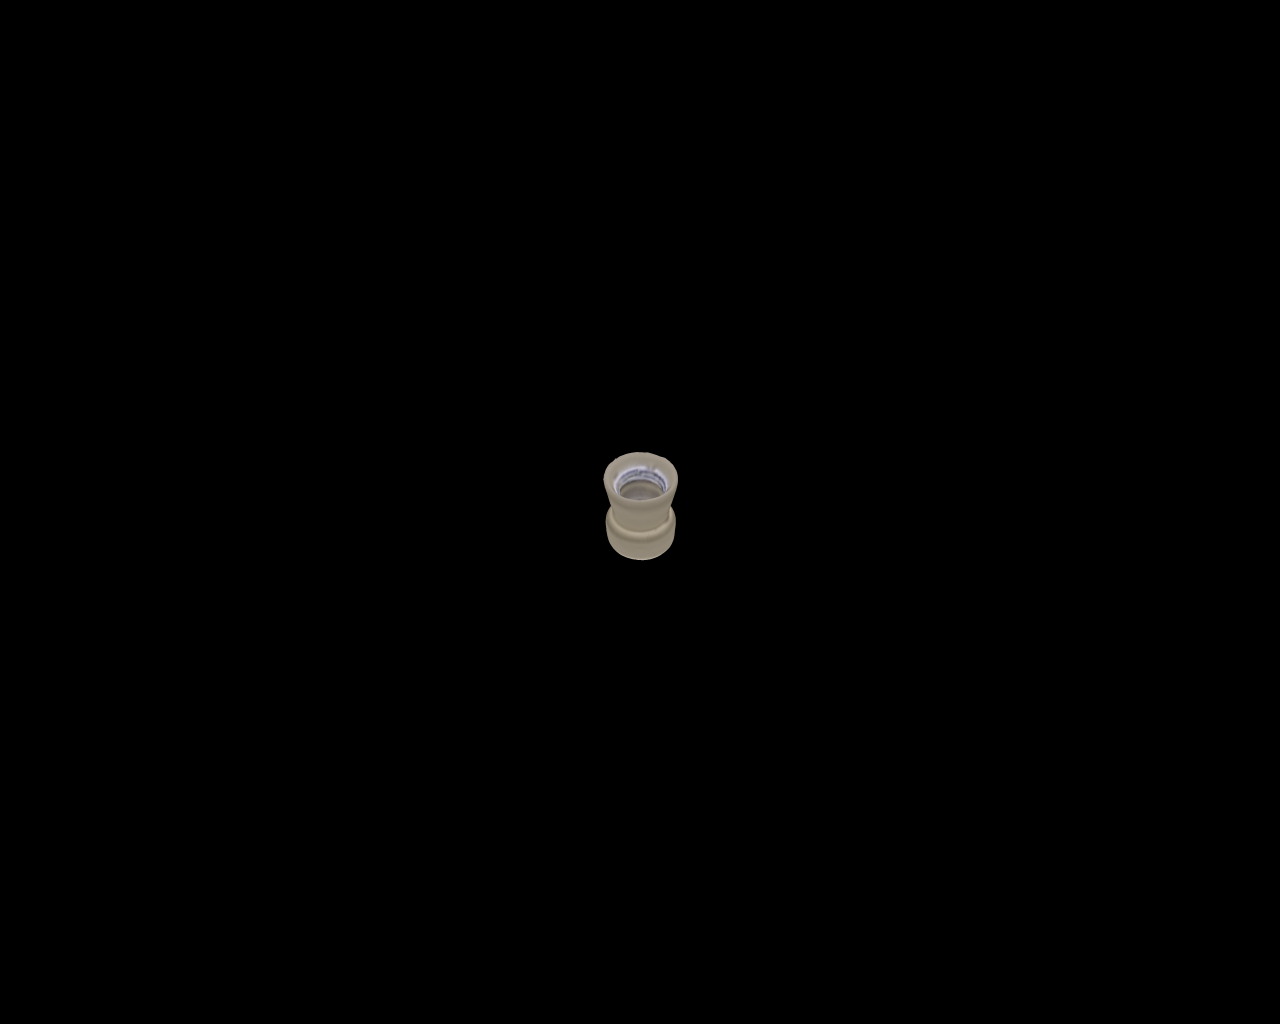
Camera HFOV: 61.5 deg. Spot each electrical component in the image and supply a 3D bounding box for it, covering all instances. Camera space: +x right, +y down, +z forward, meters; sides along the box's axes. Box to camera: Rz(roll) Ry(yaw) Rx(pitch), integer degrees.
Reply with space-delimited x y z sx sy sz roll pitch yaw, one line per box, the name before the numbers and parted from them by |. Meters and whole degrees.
electrical component | 0.001 -0.003 0.650 0.045 0.045 0.055 0 -44 0
